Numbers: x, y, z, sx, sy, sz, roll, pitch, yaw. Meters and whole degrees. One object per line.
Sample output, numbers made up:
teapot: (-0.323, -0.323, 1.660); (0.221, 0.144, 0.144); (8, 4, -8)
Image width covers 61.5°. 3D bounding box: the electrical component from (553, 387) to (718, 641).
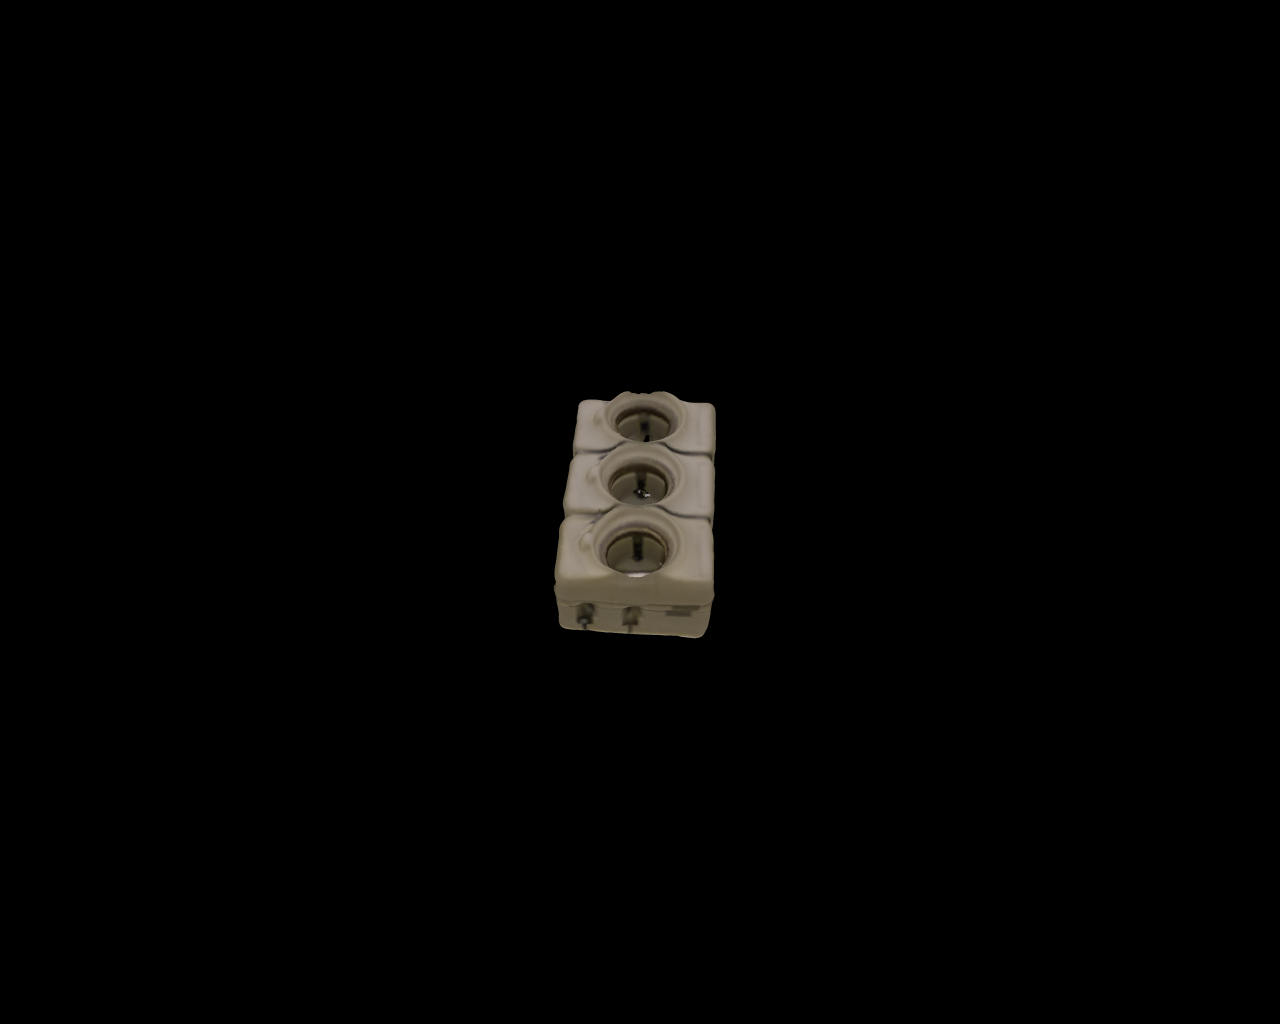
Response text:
electrical component: (0.001, -0.003, 0.650); (0.089, 0.150, 0.061); (2, -43, 2)
